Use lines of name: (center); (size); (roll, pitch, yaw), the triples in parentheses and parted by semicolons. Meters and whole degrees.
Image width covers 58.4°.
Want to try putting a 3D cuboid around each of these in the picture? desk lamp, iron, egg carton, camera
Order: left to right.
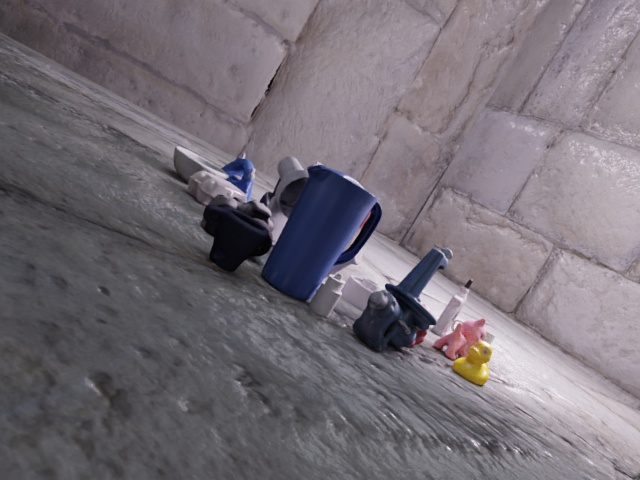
egg carton: (-0.261, -0.119, 1.466); (0.107, 0.069, 0.151); (36, 9, 40)
iron: (-0.230, -0.170, 1.660); (0.119, 0.141, 0.257); (27, 8, -27)
camera: (-0.151, -0.031, 1.172); (0.144, 0.101, 0.136); (27, 8, -27)
desk lamp: (-0.093, -0.094, 1.398); (0.118, 0.213, 0.202); (26, 8, -34)

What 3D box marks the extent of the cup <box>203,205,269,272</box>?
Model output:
cup: (-0.156, -0.001, 0.964); (0.118, 0.095, 0.091); (27, 8, -30)

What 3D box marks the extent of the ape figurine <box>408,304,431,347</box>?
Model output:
ape figurine: (0.202, 0.178, 1.216); (0.078, 0.092, 0.076); (28, 7, -22)

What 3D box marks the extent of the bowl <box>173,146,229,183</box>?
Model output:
bowl: (-0.344, -0.190, 1.602); (0.167, 0.074, 0.167); (30, 7, -4)

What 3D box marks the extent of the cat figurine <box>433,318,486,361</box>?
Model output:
cat figurine: (0.346, 0.227, 1.361); (0.128, 0.117, 0.067); (23, 10, -46)

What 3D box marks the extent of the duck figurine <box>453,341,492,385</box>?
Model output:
duck figurine: (0.344, 0.261, 1.245); (0.105, 0.086, 0.077); (23, 10, -46)

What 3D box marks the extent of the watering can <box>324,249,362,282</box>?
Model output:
watering can: (0.012, 0.005, 1.221); (0.172, 0.194, 0.101); (31, 7, 7)

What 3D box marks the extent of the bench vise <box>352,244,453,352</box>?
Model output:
bench vise: (0.170, 0.107, 1.056); (0.121, 0.219, 0.208); (32, 7, 15)

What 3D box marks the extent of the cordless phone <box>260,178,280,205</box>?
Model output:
cordless phone: (-0.096, -0.125, 1.722); (0.093, 0.185, 0.148); (36, 8, 37)

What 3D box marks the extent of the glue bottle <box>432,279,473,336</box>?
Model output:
glue bottle: (0.363, 0.179, 1.544); (0.037, 0.173, 0.078); (33, 7, 20)
